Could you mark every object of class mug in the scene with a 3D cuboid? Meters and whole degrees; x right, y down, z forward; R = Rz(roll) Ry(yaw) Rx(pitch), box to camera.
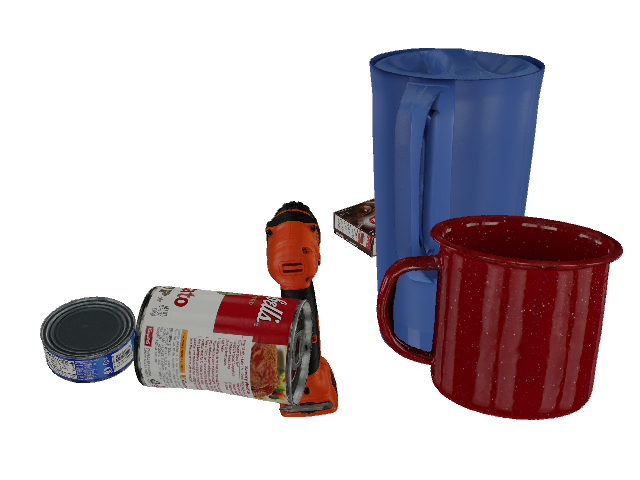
[{"bbox_3d":[0.086,0.037,0.531,0.117,0.081,0.093,2,15,-4],"label":"mug"}]

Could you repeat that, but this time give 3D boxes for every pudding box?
[{"bbox_3d":[0.088,-0.023,1.531,0.113,0.039,0.090,-22,36,-32],"label":"pudding box"}]

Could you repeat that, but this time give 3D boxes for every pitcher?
[{"bbox_3d":[0.099,-0.026,0.846,0.149,0.243,0.145,-8,21,-21],"label":"pitcher"}]

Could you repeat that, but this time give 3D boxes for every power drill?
[{"bbox_3d":[-0.021,0.063,1.042,0.057,0.188,0.184,-6,15,3],"label":"power drill"}]

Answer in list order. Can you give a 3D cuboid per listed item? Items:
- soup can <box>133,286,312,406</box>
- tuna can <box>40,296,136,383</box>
[{"bbox_3d":[-0.061,0.067,0.687,0.102,0.068,0.068,5,1,10],"label":"soup can"},{"bbox_3d":[-0.211,0.091,0.978,0.086,0.034,0.086,-1,35,0],"label":"tuna can"}]
